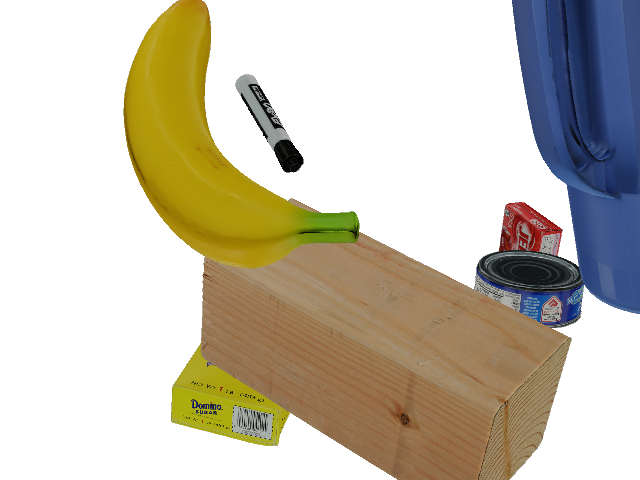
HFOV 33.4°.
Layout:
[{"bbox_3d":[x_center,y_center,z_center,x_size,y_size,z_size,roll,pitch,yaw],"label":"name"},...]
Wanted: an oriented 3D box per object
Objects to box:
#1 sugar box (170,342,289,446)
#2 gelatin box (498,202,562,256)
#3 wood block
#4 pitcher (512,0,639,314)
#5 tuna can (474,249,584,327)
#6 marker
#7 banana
[{"bbox_3d":[-0.056,0.102,0.932,0.093,0.048,0.176,12,32,9],"label":"sugar box"},{"bbox_3d":[0.231,0.011,1.194,0.030,0.089,0.073,-9,31,-22],"label":"gelatin box"},{"bbox_3d":[0.032,0.066,0.652,0.206,0.091,0.090,28,40,28],"label":"wood block"},{"bbox_3d":[0.178,-0.082,0.569,0.149,0.243,0.145,-8,22,7],"label":"pitcher"},{"bbox_3d":[0.165,0.037,0.844,0.086,0.034,0.086,2,20,-1],"label":"tuna can"},{"bbox_3d":[-0.042,-0.097,0.881,0.020,0.020,0.121,0,41,-29],"label":"marker"},{"bbox_3d":[-0.053,-0.047,0.478,0.069,0.037,0.198,-17,47,-17],"label":"banana"}]
